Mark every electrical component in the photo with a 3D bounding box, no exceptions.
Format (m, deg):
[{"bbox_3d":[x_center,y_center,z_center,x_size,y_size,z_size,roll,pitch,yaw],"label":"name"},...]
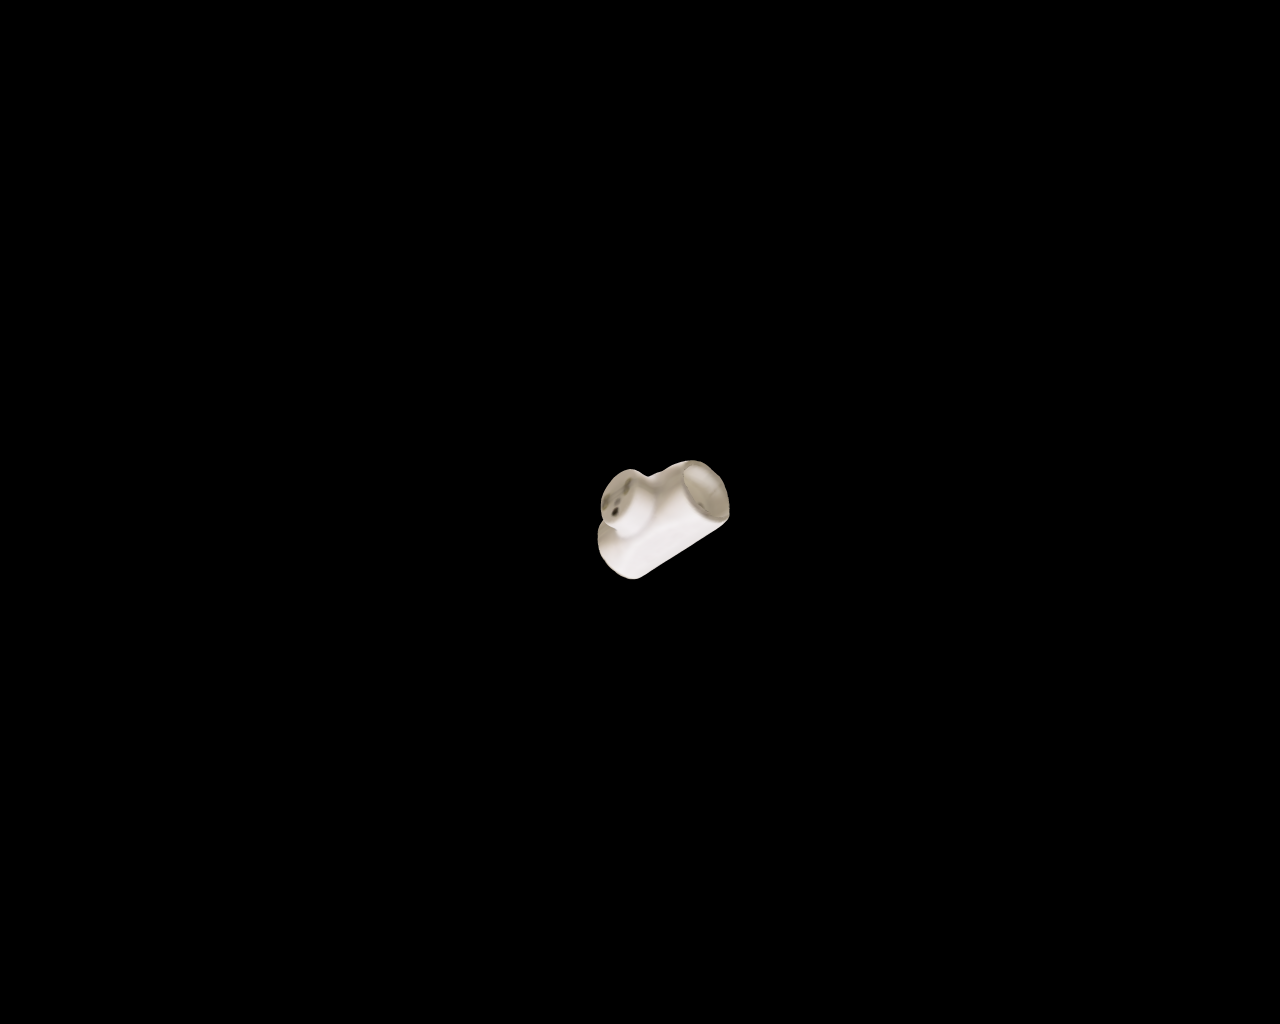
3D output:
[{"bbox_3d":[0.001,-0.003,0.650,0.079,0.044,0.077,30,-49,-31],"label":"electrical component"}]
